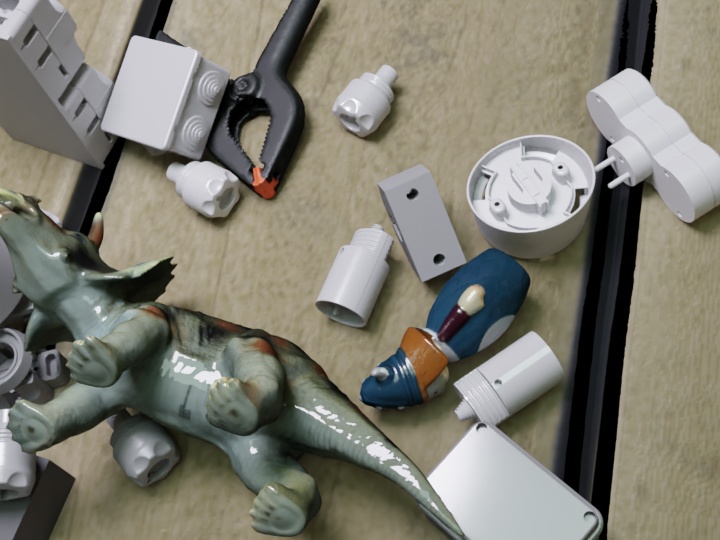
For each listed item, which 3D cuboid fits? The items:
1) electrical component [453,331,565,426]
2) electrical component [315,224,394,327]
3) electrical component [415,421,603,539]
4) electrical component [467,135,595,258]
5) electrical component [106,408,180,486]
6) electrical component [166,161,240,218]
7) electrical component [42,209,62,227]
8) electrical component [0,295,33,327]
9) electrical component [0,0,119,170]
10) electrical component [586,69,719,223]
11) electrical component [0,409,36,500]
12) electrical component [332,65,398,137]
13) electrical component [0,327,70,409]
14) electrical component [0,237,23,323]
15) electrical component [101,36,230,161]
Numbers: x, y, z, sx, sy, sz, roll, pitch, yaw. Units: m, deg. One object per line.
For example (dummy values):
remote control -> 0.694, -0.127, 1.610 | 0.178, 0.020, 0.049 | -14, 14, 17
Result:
electrical component -> 0.105, 0.085, 0.792 | 0.081, 0.043, 0.043 | -33, 62, -6
electrical component -> 0.000, 0.000, 0.855 | 0.043, 0.043, 0.081 | 17, 68, 18
electrical component -> 0.102, 0.168, 0.743 | 0.113, 0.057, 0.078 | 38, 76, 25
electrical component -> 0.135, -0.059, 0.847 | 0.099, 0.064, 0.099 | -5, 63, 9
electrical component -> -0.171, 0.131, 0.824 | 0.043, 0.043, 0.062 | -41, 62, -10
electrical component -> -0.137, -0.073, 0.919 | 0.062, 0.043, 0.043 | 27, 72, 24
electrical component -> -0.290, -0.041, 0.939 | 0.061, 0.035, 0.035 | 24, 70, 24
electrical component -> -0.319, 0.022, 0.896 | 0.121, 0.063, 0.078 | -19, 62, 1
electrical component -> -0.283, -0.173, 0.917 | 0.105, 0.186, 0.060 | 19, 69, 19
electrical component -> 0.222, -0.091, 0.852 | 0.074, 0.052, 0.138 | -32, 63, -5
electrical component -> -0.257, 0.132, 0.781 | 0.043, 0.043, 0.062 | -10, 61, 6
electrical component -> 0.009, -0.149, 0.929 | 0.043, 0.043, 0.062 | 30, 71, 23
electrical component -> -0.282, 0.080, 0.863 | 0.078, 0.057, 0.058 | -16, 62, 3
electrical component -> -0.322, -0.004, 0.838 | 0.108, 0.060, 0.108 | -4, 63, 9
electrical component -> -0.168, -0.148, 0.936 | 0.100, 0.048, 0.099 | 20, 91, 37
